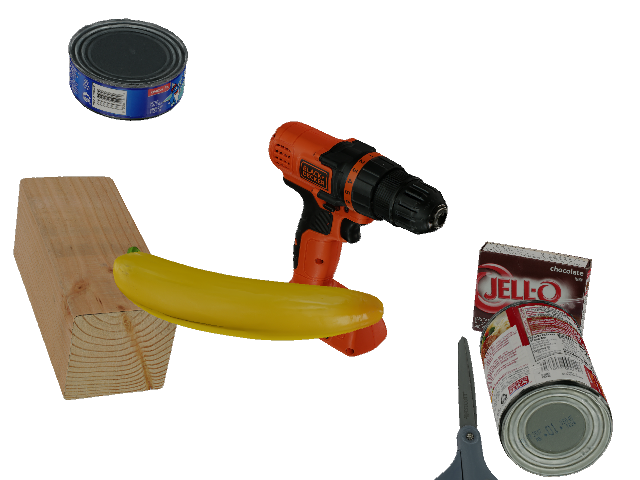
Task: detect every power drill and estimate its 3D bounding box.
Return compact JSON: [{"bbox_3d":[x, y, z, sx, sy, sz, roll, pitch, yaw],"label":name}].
[{"bbox_3d":[0.027,0.004,0.927,0.057,0.188,0.185,-23,40,-39],"label":"power drill"}]

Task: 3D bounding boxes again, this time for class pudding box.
[{"bbox_3d":[0.216,0.055,1.095,0.114,0.090,0.039,9,22,17],"label":"pudding box"}]

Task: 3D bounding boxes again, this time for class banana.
[{"bbox_3d":[-0.061,0.033,0.680,0.198,0.037,0.069,13,33,24],"label":"banana"}]

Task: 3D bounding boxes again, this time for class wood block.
[{"bbox_3d":[-0.205,0.035,0.949,0.090,0.091,0.206,-3,36,-28],"label":"wood block"}]

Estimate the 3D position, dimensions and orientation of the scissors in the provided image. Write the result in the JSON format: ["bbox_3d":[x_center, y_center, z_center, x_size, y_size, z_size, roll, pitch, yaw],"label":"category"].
[{"bbox_3d":[0.104,0.171,0.865,0.096,0.202,0.016,-8,-35,-11],"label":"scissors"}]

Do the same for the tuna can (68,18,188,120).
[{"bbox_3d":[-0.142,-0.126,0.785,0.086,0.034,0.086,6,43,-6],"label":"tuna can"}]

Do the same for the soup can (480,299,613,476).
[{"bbox_3d":[0.139,0.090,0.664,0.068,0.068,0.102,0,25,2],"label":"soup can"}]
